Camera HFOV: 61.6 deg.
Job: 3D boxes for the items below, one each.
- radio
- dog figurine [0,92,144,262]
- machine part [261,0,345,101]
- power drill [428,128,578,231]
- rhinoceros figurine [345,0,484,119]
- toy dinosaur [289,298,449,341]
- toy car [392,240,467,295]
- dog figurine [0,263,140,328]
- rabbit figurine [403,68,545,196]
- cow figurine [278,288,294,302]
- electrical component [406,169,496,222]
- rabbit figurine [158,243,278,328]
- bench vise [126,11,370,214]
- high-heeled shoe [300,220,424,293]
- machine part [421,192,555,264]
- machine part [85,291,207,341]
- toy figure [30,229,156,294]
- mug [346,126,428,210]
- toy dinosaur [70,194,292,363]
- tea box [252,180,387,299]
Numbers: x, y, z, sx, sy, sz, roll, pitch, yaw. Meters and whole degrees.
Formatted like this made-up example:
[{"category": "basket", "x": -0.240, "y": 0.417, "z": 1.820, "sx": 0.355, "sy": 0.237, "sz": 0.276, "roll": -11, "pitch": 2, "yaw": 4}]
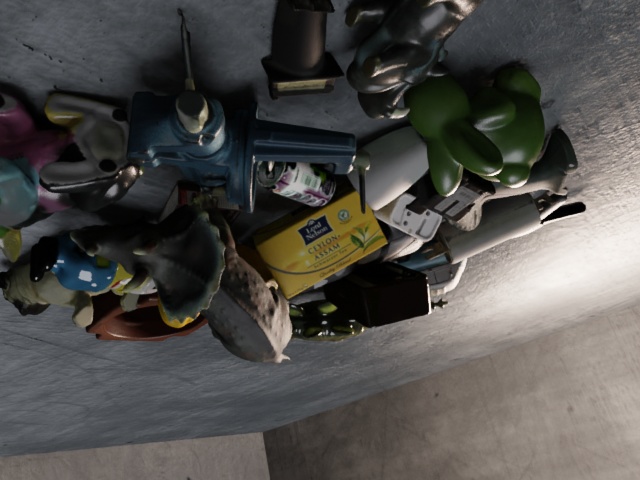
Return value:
[{"category": "radio", "x": 0.097, "y": 0.088, "z": 0.986, "sx": 0.131, "sy": 0.073, "sz": 0.230, "roll": -10, "pitch": -169, "yaw": -17}, {"category": "dog figurine", "x": -0.302, "y": -0.054, "z": 0.574, "sx": 0.191, "sy": 0.108, "sz": 0.219, "roll": -1, "pitch": 157, "yaw": -31}, {"category": "machine part", "x": -0.017, "y": -0.185, "z": 0.517, "sx": 0.084, "sy": 0.039, "sz": 0.138, "roll": -3, "pitch": 157, "yaw": -3}, {"category": "power drill", "x": 0.268, "y": -0.096, "z": 0.806, "sx": 0.207, "sy": 0.086, "sz": 0.231, "roll": -20, "pitch": 151, "yaw": 4}, {"category": "rhinoceros figurine", "x": 0.085, "y": -0.194, "z": 0.518, "sx": 0.112, "sy": 0.073, "sz": 0.190, "roll": -11, "pitch": 156, "yaw": -33}, {"category": "toy dinosaur", "x": 0.033, "y": 0.172, "z": 1.164, "sx": 0.472, "sy": 0.105, "sz": 0.198, "roll": -11, "pitch": 173, "yaw": -4}, {"category": "toy car", "x": 0.230, "y": 0.059, "z": 1.092, "sx": 0.162, "sy": 0.103, "sz": 0.109, "roll": -17, "pitch": 155, "yaw": 3}, {"category": "dog figurine", "x": -0.360, "y": 0.045, "z": 0.798, "sx": 0.191, "sy": 0.121, "sz": 0.172, "roll": 2, "pitch": -167, "yaw": 40}, {"category": "rabbit figurine", "x": 0.163, "y": -0.129, "z": 0.626, "sx": 0.170, "sy": 0.159, "sz": 0.121, "roll": 18, "pitch": 153, "yaw": -25}, {"category": "cow figurine", "x": -0.106, "y": 0.090, "z": 1.022, "sx": 0.098, "sy": 0.068, "sz": 0.167, "roll": -25, "pitch": 157, "yaw": 11}, {"category": "electrical component", "x": 0.170, "y": -0.061, "z": 0.738, "sx": 0.074, "sy": 0.048, "sz": 0.119, "roll": 24, "pitch": 134, "yaw": -31}, {"category": "rabbit figurine", "x": -0.173, "y": 0.065, "z": 0.829, "sx": 0.173, "sy": 0.162, "sz": 0.122, "roll": -25, "pitch": 165, "yaw": -34}, {"category": "bench vise", "x": -0.063, "y": -0.098, "z": 0.555, "sx": 0.241, "sy": 0.129, "sz": 0.223, "roll": 4, "pitch": 160, "yaw": -5}, {"category": "high-heeled shoe", "x": 0.066, "y": 0.033, "z": 0.947, "sx": 0.249, "sy": 0.086, "sz": 0.145, "roll": -39, "pitch": 136, "yaw": 20}, {"category": "machine part", "x": 0.292, "y": -0.025, "z": 0.946, "sx": 0.243, "sy": 0.079, "sz": 0.079, "roll": -26, "pitch": 155, "yaw": 3}, {"category": "machine part", "x": -0.290, "y": 0.107, "z": 0.944, "sx": 0.201, "sy": 0.087, "sz": 0.201, "roll": 12, "pitch": 147, "yaw": -44}, {"category": "toy figure", "x": -0.272, "y": 0.024, "z": 0.692, "sx": 0.082, "sy": 0.089, "sz": 0.180, "roll": 3, "pitch": 173, "yaw": 41}, {"category": "mug", "x": 0.101, "y": -0.095, "z": 0.720, "sx": 0.107, "sy": 0.081, "sz": 0.109, "roll": -33, "pitch": 145, "yaw": 19}, {"category": "toy dinosaur", "x": -0.107, "y": 0.082, "z": 0.676, "sx": 0.131, "sy": 0.192, "sz": 0.404, "roll": -37, "pitch": 124, "yaw": 3}, {"category": "tea box", "x": -0.002, "y": -0.002, "z": 0.780, "sx": 0.170, "sy": 0.068, "sz": 0.098, "roll": -30, "pitch": 111, "yaw": -1}]
